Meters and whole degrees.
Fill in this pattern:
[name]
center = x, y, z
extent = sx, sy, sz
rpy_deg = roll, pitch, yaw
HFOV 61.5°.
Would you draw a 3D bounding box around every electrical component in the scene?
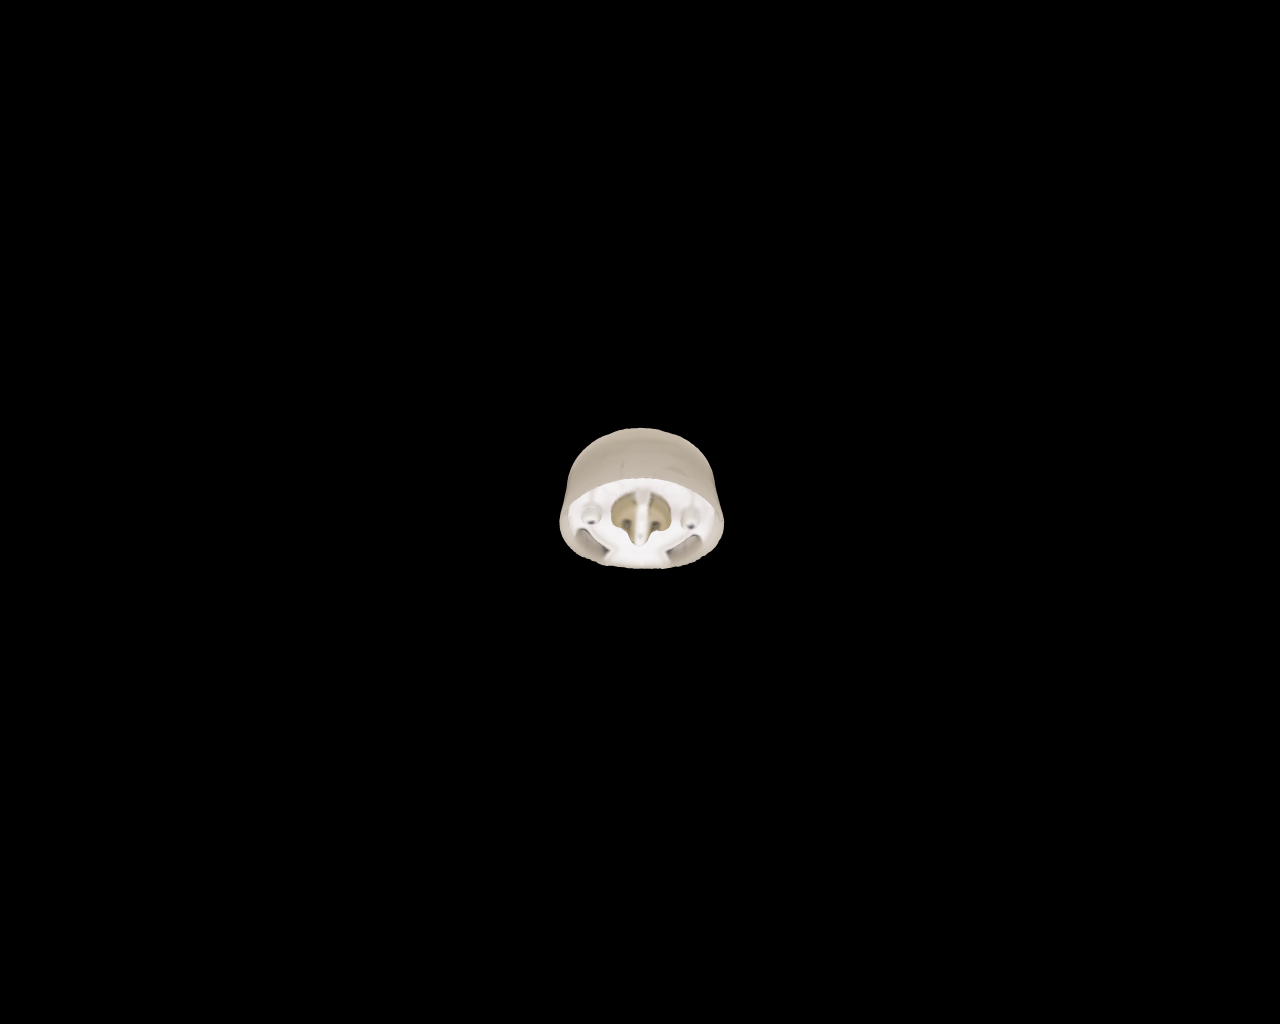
[electrical component]
center = 0.001, -0.003, 0.650
extent = 0.099, 0.099, 0.064
rpy_deg = 0, 42, 0
